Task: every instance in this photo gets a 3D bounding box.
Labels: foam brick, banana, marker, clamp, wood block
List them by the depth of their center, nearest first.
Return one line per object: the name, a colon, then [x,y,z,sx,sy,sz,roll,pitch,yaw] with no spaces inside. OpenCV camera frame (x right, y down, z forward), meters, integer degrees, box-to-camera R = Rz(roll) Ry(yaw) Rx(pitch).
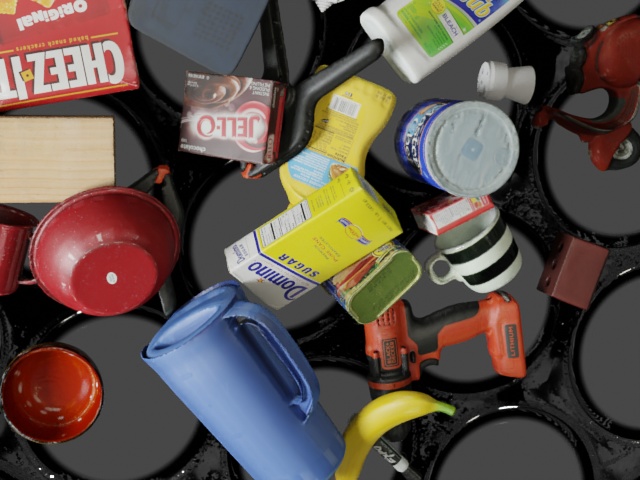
wood block: [-0.321,-0.088,1.131,0.206,0.091,0.090,-1,99,-10]
clamp: [-0.042,-0.168,1.175,0.165,0.036,0.210,39,108,23]
clamp: [-0.209,-0.003,1.190,0.120,0.039,0.171,7,100,-16]
banana: [0.067,0.225,1.234,0.069,0.037,0.198,50,124,4]
foam brick: [0.302,0.036,1.275,0.051,0.053,0.078,18,94,-12]
marker: [0.080,0.254,1.288,0.020,0.020,0.121,-45,103,-1]

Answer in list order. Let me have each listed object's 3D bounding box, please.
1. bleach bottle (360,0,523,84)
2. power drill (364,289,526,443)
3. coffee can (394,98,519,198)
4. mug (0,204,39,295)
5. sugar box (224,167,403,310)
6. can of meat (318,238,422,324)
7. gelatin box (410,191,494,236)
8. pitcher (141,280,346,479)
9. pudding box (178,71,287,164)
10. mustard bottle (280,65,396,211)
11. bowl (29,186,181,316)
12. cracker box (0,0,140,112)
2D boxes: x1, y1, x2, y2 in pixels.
bleach bottle: [0.172,-0.288,1.199,0.251,0.068,0.102,-39,103,-4]
power drill: [0.146,0.140,1.262,0.187,0.057,0.184,-9,104,-9]
coffee can: [0.148,-0.105,1.182,0.102,0.140,0.103,-1,99,-10]
mug: [-0.344,0.012,1.142,0.117,0.093,0.081,15,101,-4]
sugar box: [-0.008,0.002,1.176,0.176,0.048,0.093,-35,132,14]
can of meat: [0.055,0.037,1.210,0.102,0.084,0.057,-44,125,-1]
gelatin box: [0.149,-0.037,1.219,0.073,0.089,0.030,-26,99,-5]
pitcher: [-0.071,0.172,1.190,0.145,0.149,0.242,-37,106,-3]
pudding box: [-0.096,-0.133,1.161,0.114,0.039,0.090,11,97,28]
mustard bottle: [0.008,-0.092,1.200,0.096,0.058,0.192,23,95,6]
bowl: [-0.221,0.025,1.121,0.162,0.055,0.162,-10,127,-15]
cracker box: [-0.289,-0.252,1.121,0.164,0.072,0.214,-11,101,-7]
